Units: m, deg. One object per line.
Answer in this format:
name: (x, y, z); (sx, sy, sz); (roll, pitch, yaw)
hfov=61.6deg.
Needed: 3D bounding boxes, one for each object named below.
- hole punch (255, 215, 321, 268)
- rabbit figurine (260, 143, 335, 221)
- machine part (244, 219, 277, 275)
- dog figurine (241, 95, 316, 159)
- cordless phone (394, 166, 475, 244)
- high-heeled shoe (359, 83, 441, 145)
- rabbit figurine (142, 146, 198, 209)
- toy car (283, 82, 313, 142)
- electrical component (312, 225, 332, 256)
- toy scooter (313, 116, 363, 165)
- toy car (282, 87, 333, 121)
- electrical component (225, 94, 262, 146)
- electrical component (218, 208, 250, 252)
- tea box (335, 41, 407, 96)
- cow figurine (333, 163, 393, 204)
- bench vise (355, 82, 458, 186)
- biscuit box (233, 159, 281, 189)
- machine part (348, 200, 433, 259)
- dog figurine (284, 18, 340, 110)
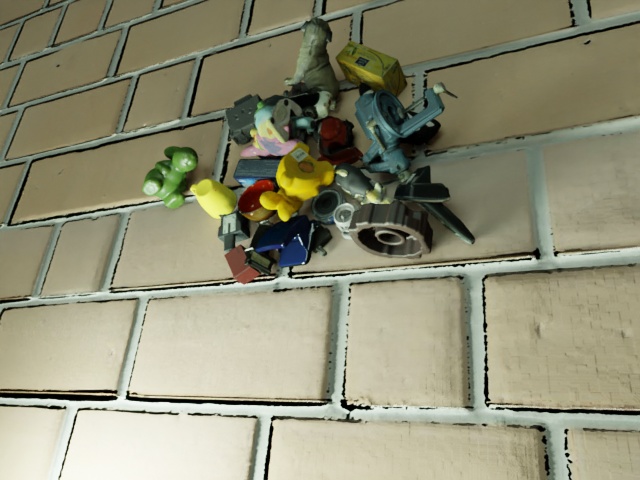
hole punch: (-0.078, -0.006, 1.253); (0.142, 0.092, 0.116); (-13, 56, 47)
rabbit figurine: (-0.059, -0.113, 1.259); (0.122, 0.173, 0.162); (34, 55, 2)
machine part: (-0.139, 0.015, 1.305); (0.039, 0.084, 0.139); (-37, 36, 46)
dog figurine: (-0.134, -0.270, 1.357); (0.219, 0.191, 0.108); (-1, 65, 43)
cordless phone: (0.250, -0.064, 1.137); (0.184, 0.146, 0.089); (43, 92, -4)
high-heeled shoe: (0.188, -0.322, 1.308); (0.145, 0.086, 0.249); (-24, 61, 10)
rabbit figurine: (-0.400, -0.196, 1.515); (0.170, 0.121, 0.159); (-40, 31, 21)
toy car: (-0.060, -0.348, 1.462); (0.089, 0.053, 0.202); (-8, 61, 19)
electrical component: (-0.003, -0.004, 1.271); (0.063, 0.021, 0.094); (-43, 53, 0)
toy scooter: (0.047, -0.233, 1.332); (0.135, 0.075, 0.184); (-6, 65, 26)
toy car: (-0.057, -0.337, 1.383); (0.202, 0.056, 0.073); (-2, 64, 37)
electrical component: (-0.206, -0.349, 1.531); (0.115, 0.058, 0.134); (-23, 57, 12)
electrical component: (-0.219, -0.018, 1.371); (0.075, 0.047, 0.119); (-19, 59, 17)
tea box: (0.132, -0.434, 1.381); (0.170, 0.098, 0.068); (35, 83, 37)
cow figurine: (0.099, -0.121, 1.231); (0.068, 0.098, 0.168); (-52, 50, 3)
bench vise: (0.182, -0.249, 1.179); (0.241, 0.129, 0.223); (-30, 73, 38)
biscuit box: (-0.126, -0.173, 1.397); (0.203, 0.059, 0.063); (5, 69, 28)
machine part: (0.148, -0.018, 1.116); (0.180, 0.179, 0.056); (1, 63, 27)
dog figurine: (0.007, -0.446, 1.375); (0.172, 0.190, 0.121); (36, 56, 3)
